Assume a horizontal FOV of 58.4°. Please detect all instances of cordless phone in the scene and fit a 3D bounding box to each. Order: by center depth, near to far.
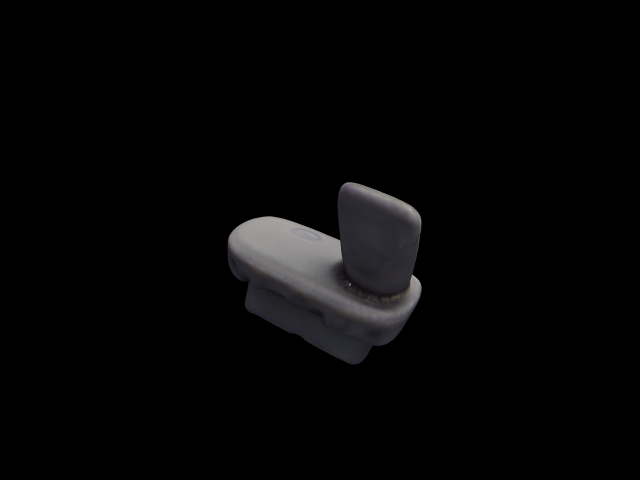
[{"bbox_3d":[0.004,0.001,0.400,0.147,0.185,0.094,21,62,12],"label":"cordless phone"}]
